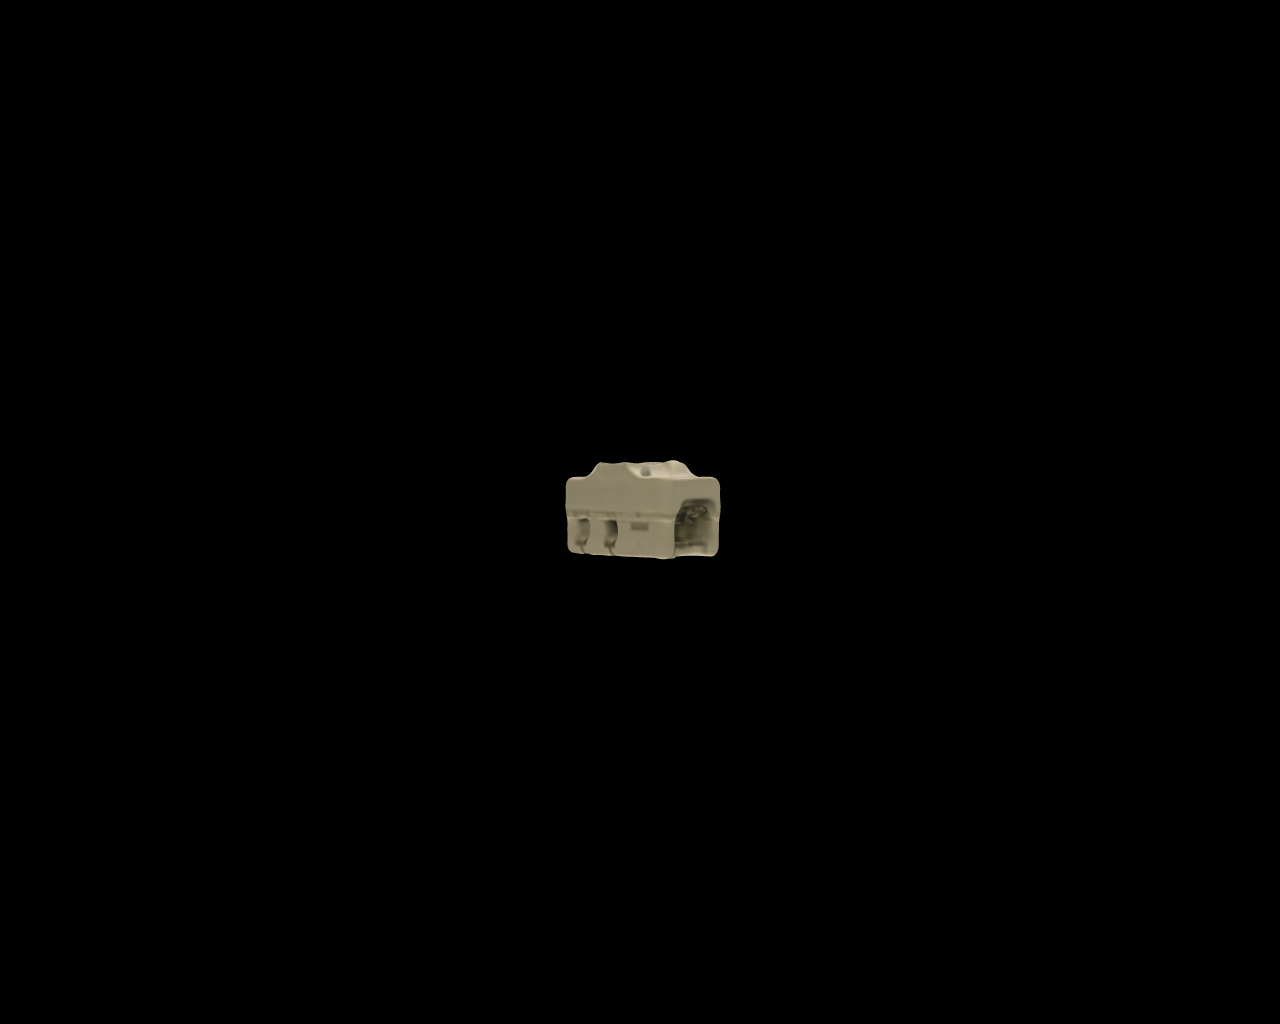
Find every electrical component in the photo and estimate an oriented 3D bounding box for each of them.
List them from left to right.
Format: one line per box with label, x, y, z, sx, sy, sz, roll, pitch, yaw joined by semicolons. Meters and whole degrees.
electrical component;0.001;-0.003;0.650;0.050;0.055;0.089;-2;3;-43
